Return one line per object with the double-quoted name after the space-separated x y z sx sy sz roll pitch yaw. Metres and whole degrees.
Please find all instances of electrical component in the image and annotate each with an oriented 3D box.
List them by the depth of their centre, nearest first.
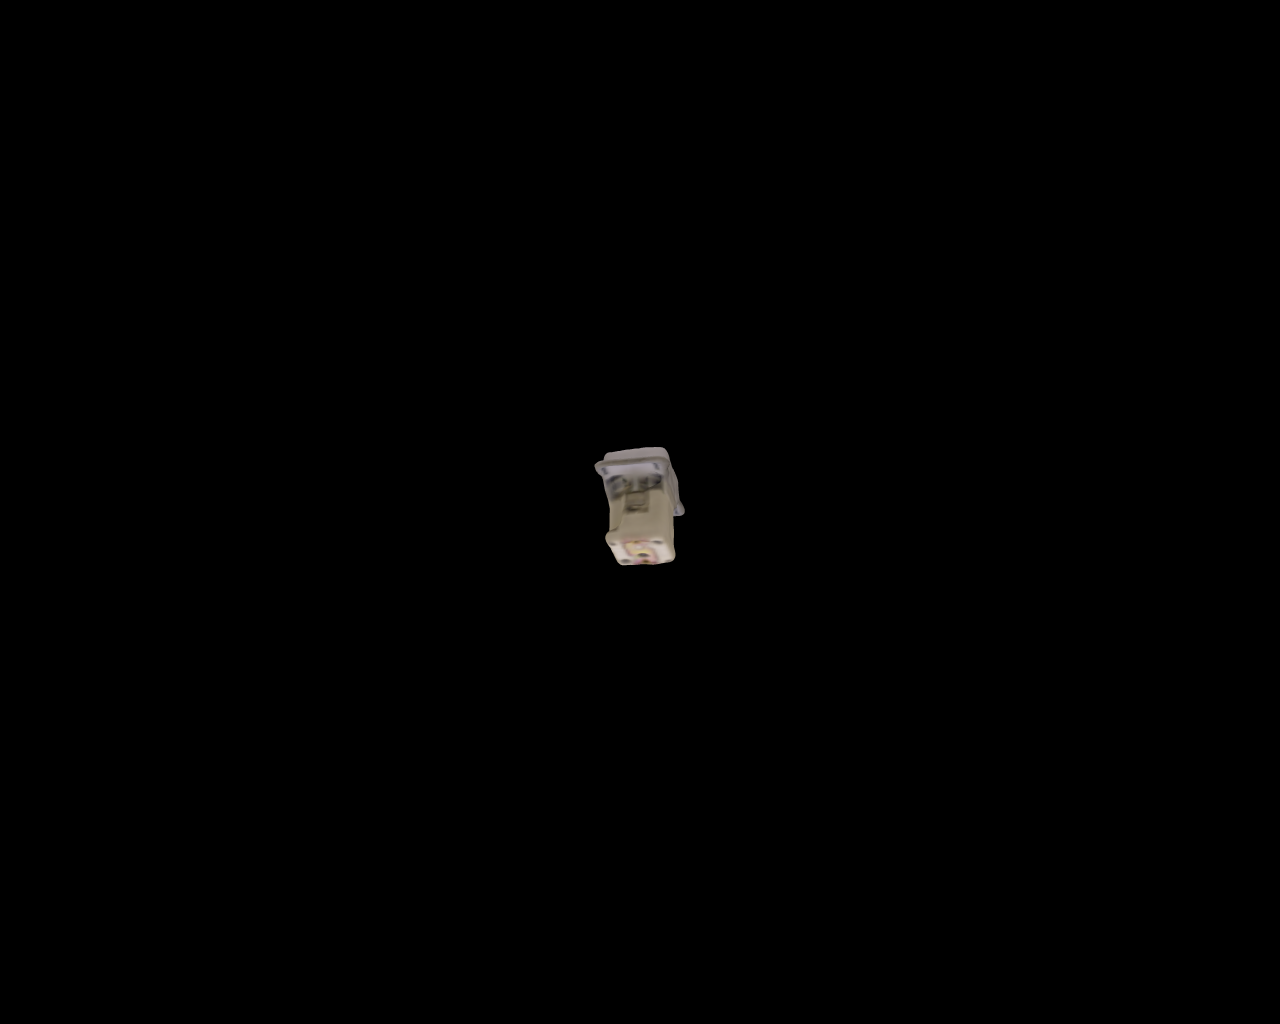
0.001 -0.003 0.650 0.042 0.064 0.081 -5 -24 10 "electrical component"
